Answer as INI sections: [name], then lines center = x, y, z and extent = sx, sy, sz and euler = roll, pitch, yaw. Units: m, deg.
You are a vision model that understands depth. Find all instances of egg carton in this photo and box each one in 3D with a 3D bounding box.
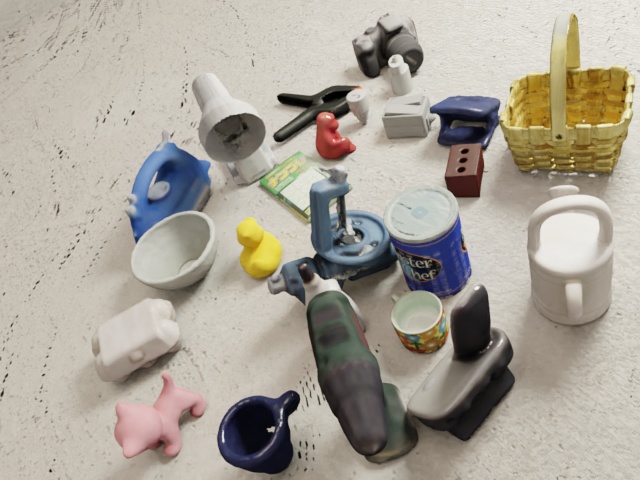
[egg carton]
center = -0.300, 0.165, 0.937
extent = 0.150, 0.070, 0.107
euler = -31, 45, -4

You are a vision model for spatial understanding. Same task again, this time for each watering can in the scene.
[watering can]
center = 0.308, 0.008, 0.716
extent = 0.101, 0.195, 0.172
euler = -21, 45, 6

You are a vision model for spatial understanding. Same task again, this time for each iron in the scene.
[iron]
center = -0.317, -0.088, 1.121
extent = 0.118, 0.142, 0.258
euler = 0, 51, 25

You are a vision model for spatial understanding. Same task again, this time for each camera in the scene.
[camera]
center = 0.153, -0.416, 1.232
extent = 0.143, 0.101, 0.136
euler = -25, 45, 2

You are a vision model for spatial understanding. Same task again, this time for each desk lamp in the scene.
[desk lamp]
center = -0.171, -0.208, 1.112
extent = 0.118, 0.214, 0.202
euler = -30, 45, -3

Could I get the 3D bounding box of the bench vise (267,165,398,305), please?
[bench vise]
center = 0.015, 0.008, 0.830
extent = 0.208, 0.220, 0.121
euler = -44, 47, -17

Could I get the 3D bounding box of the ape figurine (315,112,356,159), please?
[ape figurine]
center = 0.021, -0.207, 1.111
extent = 0.076, 0.092, 0.077
euler = -18, 45, 8

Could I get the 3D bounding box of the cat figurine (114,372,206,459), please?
[cat figurine]
center = -0.234, 0.247, 0.800
extent = 0.067, 0.118, 0.128
euler = 8, 54, 30

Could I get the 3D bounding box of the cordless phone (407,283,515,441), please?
[cordless phone]
center = 0.157, 0.138, 0.673
extent = 0.093, 0.185, 0.148
euler = 26, 65, 39

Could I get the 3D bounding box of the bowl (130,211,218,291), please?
[bowl]
center = -0.249, 0.032, 1.031
extent = 0.167, 0.075, 0.167
euler = -13, 47, 14

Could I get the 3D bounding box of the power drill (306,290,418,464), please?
[power drill]
center = 0.050, 0.177, 0.670
extent = 0.075, 0.209, 0.229
euler = -25, 45, 2

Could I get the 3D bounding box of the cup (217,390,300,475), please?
[cup]
center = -0.062, 0.251, 0.736
extent = 0.118, 0.095, 0.091
euler = -41, 47, -14

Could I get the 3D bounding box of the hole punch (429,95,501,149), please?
[hole punch]
center = 0.259, -0.228, 1.023
extent = 0.108, 0.091, 0.101
euler = 12, 57, 32

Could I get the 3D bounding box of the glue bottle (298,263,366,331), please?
[glue bottle]
center = 0.006, 0.087, 0.796
extent = 0.078, 0.174, 0.037
euler = -27, 45, 0

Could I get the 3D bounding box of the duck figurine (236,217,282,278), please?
[duck figurine]
center = -0.113, 0.007, 0.984
extent = 0.077, 0.086, 0.104
euler = -19, 45, 7
